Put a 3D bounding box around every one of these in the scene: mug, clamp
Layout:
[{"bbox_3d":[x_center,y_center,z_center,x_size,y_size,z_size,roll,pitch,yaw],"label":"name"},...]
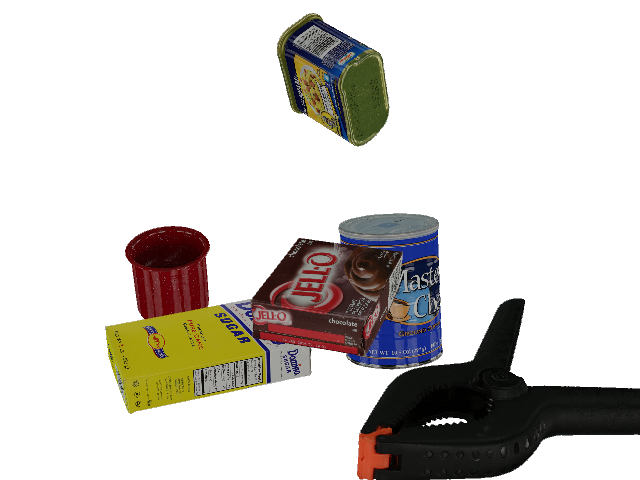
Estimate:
[{"bbox_3d":[-0.177,0.038,1.205,0.117,0.081,0.093,25,41,36],"label":"mug"},{"bbox_3d":[0.102,0.091,0.636,0.209,0.036,0.165,-12,26,-27],"label":"clamp"}]

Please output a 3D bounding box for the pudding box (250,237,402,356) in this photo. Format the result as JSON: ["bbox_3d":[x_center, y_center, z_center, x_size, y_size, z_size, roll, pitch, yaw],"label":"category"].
[{"bbox_3d":[0.007,0.041,0.822,0.090,0.039,0.113,8,26,16],"label":"pudding box"}]

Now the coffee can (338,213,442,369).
[{"bbox_3d":[0.073,0.050,1.106,0.103,0.140,0.103,-3,12,1],"label":"coffee can"}]

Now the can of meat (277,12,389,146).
[{"bbox_3d":[0.014,-0.146,0.981,0.057,0.102,0.084,-40,53,-20],"label":"can of meat"}]

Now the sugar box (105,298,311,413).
[{"bbox_3d":[-0.106,0.103,1.002,0.176,0.048,0.093,-13,33,-16],"label":"sugar box"}]
